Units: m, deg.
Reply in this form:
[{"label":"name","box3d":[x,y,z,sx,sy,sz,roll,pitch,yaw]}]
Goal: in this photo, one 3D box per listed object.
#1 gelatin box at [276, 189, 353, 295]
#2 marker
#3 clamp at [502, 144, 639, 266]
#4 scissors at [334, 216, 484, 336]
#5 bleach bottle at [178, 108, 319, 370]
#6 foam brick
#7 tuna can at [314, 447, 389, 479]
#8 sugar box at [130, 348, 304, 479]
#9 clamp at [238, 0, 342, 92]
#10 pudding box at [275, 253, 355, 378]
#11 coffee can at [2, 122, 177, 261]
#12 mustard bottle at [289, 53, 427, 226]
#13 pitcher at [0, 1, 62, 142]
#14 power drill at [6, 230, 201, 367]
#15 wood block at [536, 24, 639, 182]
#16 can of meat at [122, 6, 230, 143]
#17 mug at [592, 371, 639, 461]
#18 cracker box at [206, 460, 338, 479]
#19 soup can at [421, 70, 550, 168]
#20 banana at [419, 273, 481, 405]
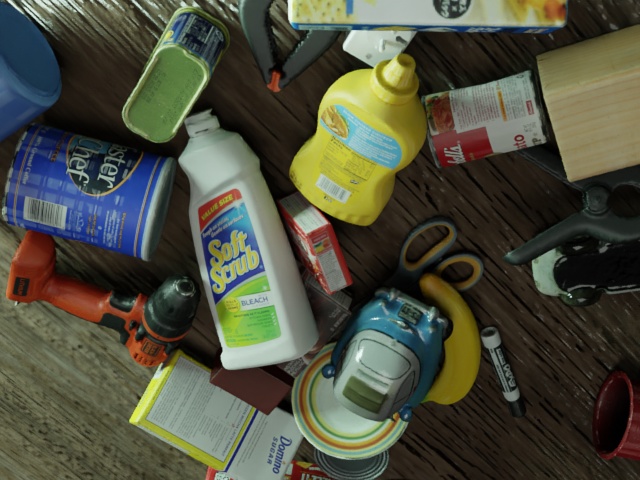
[{"label":"gelatin box","box3d":[-0.007,0.001,1.034,0.030,0.089,0.073,-27,122,-10]},{"label":"marker","box3d":[0.198,0.144,1.143,0.020,0.020,0.121,-15,120,16]},{"label":"clamp","box3d":[0.247,-0.045,0.983,0.171,0.039,0.120,-8,94,5]},{"label":"scissors","box3d":[0.090,0.058,1.102,0.096,0.016,0.202,29,122,-12]},{"label":"bleach bottle","box3d":[-0.084,-0.002,1.035,0.103,0.068,0.251,-12,105,26]},{"label":"foam brick","box3d":[-0.071,0.141,1.155,0.078,0.051,0.053,33,120,-14]},{"label":"tuna can","box3d":[0.037,0.234,1.212,0.086,0.033,0.086,3,123,5]},{"label":"sugar box","box3d":[-0.109,0.202,1.175,0.176,0.093,0.048,34,161,-16]},{"label":"clamp","box3d":[-0.007,-0.227,0.916,0.164,0.036,0.210,9,120,2]},{"label":"pudding box","box3d":[-0.030,0.078,1.111,0.090,0.039,0.114,35,119,-7]},{"label":"coffee can","box3d":[-0.218,-0.046,1.021,0.140,0.102,0.103,15,123,-3]},{"label":"mustard bottle","box3d":[0.042,-0.095,0.946,0.096,0.058,0.192,34,143,4]},{"label":"pitcher","box3d":[-0.358,-0.108,0.978,0.243,0.145,0.149,-27,113,19]},{"label":"power drill","box3d":[-0.219,0.054,1.082,0.187,0.057,0.185,27,146,-7]},{"label":"wood block","box3d":[0.298,-0.133,0.908,0.206,0.090,0.090,-15,120,16]},{"label":"can of meat","box3d":[-0.129,-0.146,0.956,0.057,0.084,0.102,30,122,-12]},{"label":"mug","box3d":[0.339,0.195,1.125,0.081,0.093,0.117,13,155,-7]},{"label":"cracker box","box3d":[-0.065,0.356,1.282,0.164,0.072,0.214,11,124,0]},{"label":"soup can","box3d":[0.148,-0.109,0.955,0.102,0.068,0.068,-13,121,14]},{"label":"banana","box3d":[0.134,0.112,1.109,0.069,0.037,0.198,-2,130,-2]}]
